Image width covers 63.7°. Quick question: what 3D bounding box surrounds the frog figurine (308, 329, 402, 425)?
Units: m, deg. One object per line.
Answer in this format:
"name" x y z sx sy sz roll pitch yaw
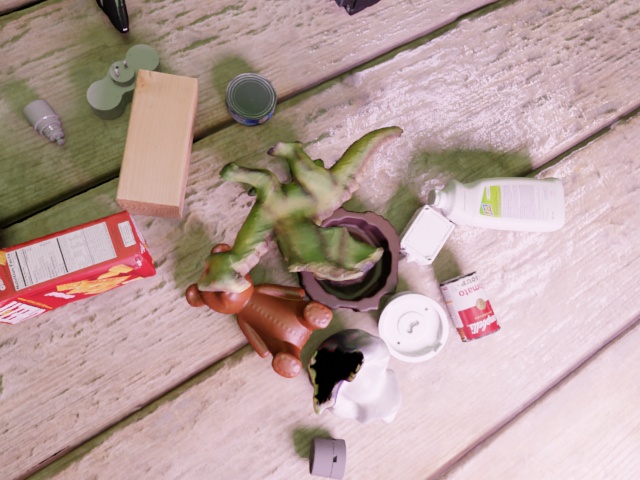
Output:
"frog figurine" 0.064 0.211 0.789 0.158 0.137 0.124 27 -1 -41

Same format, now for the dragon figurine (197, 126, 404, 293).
"dragon figurine" 0.002 -0.039 0.769 0.412 0.247 0.119 -23 -30 -13
